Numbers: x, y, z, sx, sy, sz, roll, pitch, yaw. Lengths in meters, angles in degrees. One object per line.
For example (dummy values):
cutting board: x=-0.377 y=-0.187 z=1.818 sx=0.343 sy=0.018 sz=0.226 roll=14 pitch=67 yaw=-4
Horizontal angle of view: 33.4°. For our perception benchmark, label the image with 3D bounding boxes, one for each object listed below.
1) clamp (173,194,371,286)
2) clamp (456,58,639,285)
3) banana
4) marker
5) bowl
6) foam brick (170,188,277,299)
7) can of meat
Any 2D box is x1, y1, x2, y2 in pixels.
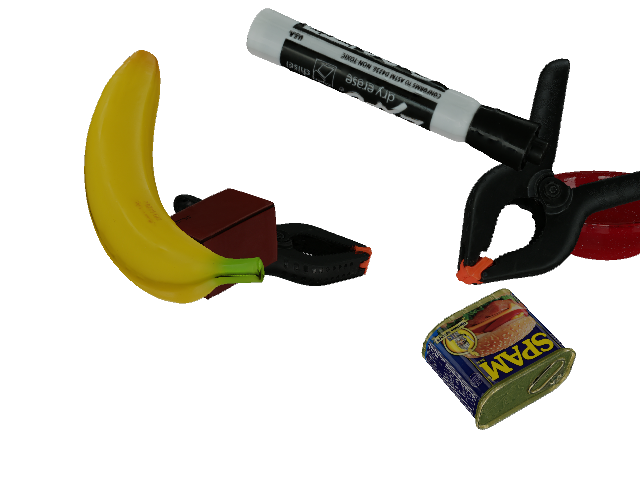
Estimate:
clamp: x=-0.050 y=0.015 z=1.084 sx=0.210 sy=0.036 sz=0.164 roll=10 pitch=29 yaw=-9
clamp: x=0.164 y=-0.029 z=0.726 sx=0.120 sy=0.171 sz=0.039 roll=34 pitch=-10 yaw=8
banana: x=-0.093 y=-0.030 z=0.573 sx=0.069 sy=0.198 sz=0.037 roll=-22 pitch=-39 yaw=-10
marker: x=0.028 y=-0.056 z=0.399 sx=0.121 sy=0.020 sz=0.020 roll=26 pitch=7 yaw=15
bowl: x=0.293 y=-0.022 z=1.109 sx=0.162 sy=0.055 sz=0.162 roll=-3 pitch=23 yaw=1
foam brick: x=-0.078 y=0.000 z=0.830 sx=0.053 sy=0.051 sz=0.078 roll=21 pitch=37 yaw=40
can of meat: x=0.149 y=0.098 z=0.907 sx=0.102 sy=0.057 sz=0.084 roll=-25 pitch=53 yaw=-22
